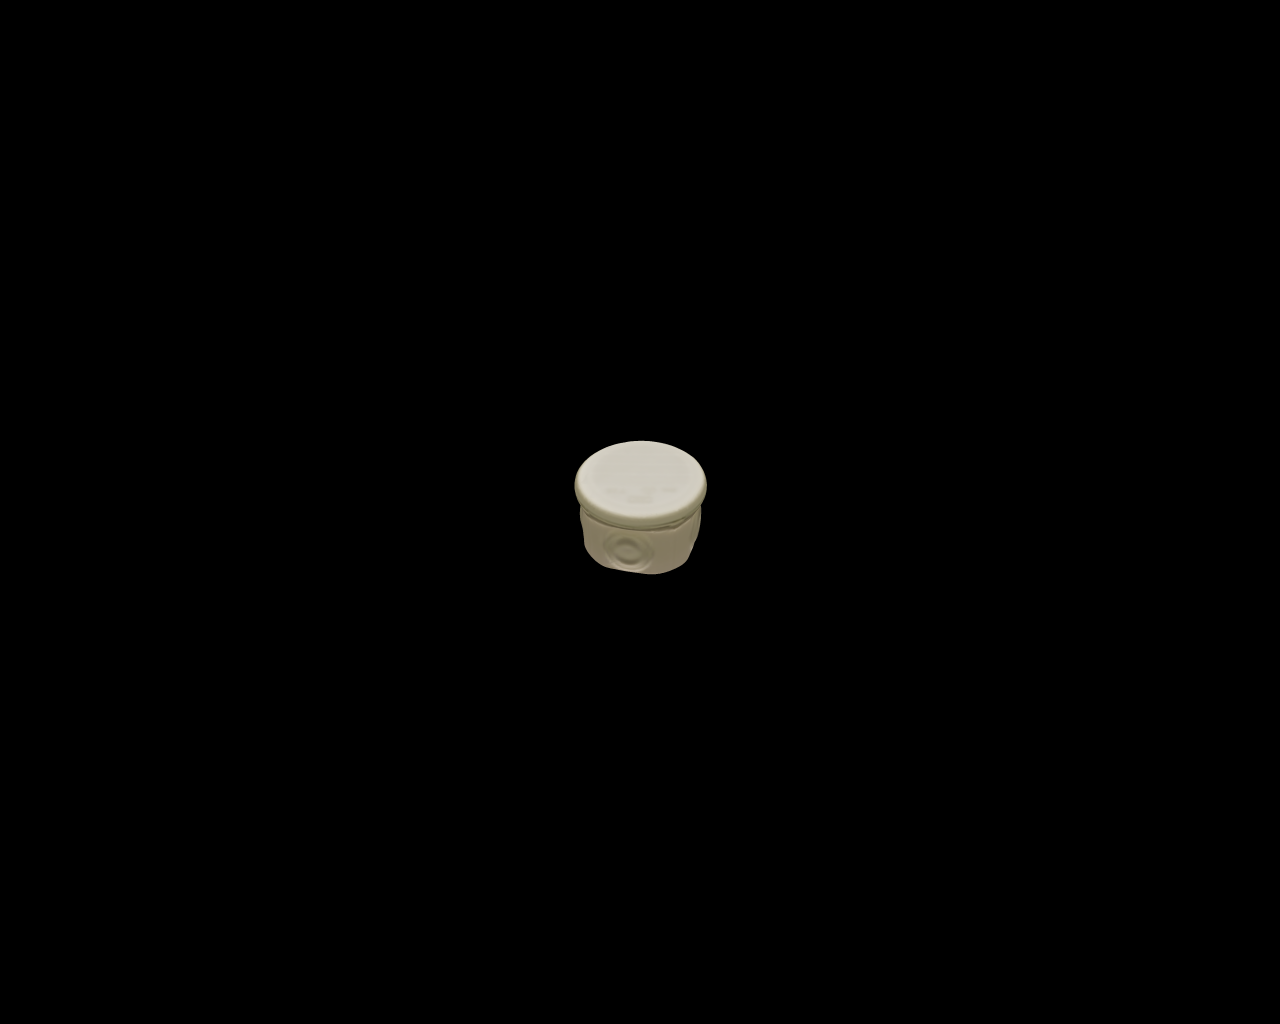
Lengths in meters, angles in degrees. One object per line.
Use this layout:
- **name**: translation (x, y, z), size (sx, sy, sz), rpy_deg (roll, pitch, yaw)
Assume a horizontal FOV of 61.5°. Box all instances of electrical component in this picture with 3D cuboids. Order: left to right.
- **electrical component**: translation (0.001, -0.003, 0.650), size (0.080, 0.050, 0.080), rpy_deg (0, 39, 0)
